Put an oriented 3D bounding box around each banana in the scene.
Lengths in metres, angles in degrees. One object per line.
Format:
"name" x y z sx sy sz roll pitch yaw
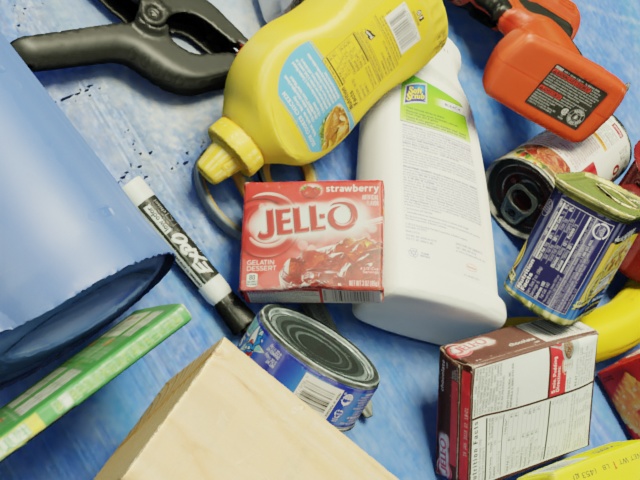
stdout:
"banana" 0.199 0.058 0.785 0.197 0.037 0.070 -23 57 -35

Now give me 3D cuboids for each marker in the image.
"marker" -0.081 0.012 0.666 0.121 0.020 0.020 50 56 1

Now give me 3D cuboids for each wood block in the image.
"wood block" -0.007 0.156 0.531 0.206 0.091 0.090 40 55 -7

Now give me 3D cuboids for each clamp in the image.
"clamp" -0.122 -0.133 0.695 0.171 0.039 0.120 23 61 -18

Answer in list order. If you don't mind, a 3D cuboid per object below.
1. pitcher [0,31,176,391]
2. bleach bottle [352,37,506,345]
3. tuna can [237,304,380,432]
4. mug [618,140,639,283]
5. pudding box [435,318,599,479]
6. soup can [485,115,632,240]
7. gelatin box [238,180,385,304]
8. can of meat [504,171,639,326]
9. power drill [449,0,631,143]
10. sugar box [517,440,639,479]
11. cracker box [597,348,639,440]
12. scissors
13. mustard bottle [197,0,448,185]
"pitcher" -0.192 -0.048 0.580 0.144 0.149 0.243 -33 83 -19
"bleach bottle" 0.076 -0.057 0.753 0.102 0.068 0.251 17 59 -25
"tuna can" -0.007 0.075 0.637 0.086 0.086 0.034 29 103 -14
"mug" 0.246 -0.018 0.786 0.117 0.082 0.093 -5 49 -27
"pudding box" 0.129 0.104 0.699 0.113 0.039 0.090 -10 111 -29
"soup can" 0.179 -0.052 0.799 0.102 0.069 0.068 -35 87 -35
"gelatin box" -0.005 0.001 0.662 0.089 0.030 0.073 0 69 4
"can of meat" 0.172 0.005 0.709 0.057 0.084 0.101 32 19 22
"power drill" 0.137 -0.163 0.787 0.184 0.057 0.187 22 33 -24
"sugar box" 0.194 0.226 0.689 0.093 0.048 0.176 -11 79 -30
"cracker box" 0.324 0.154 0.785 0.163 0.072 0.214 -23 82 -32
"scissors" -0.004 0.012 0.708 0.202 0.016 0.096 50 56 -1
"mustard bottle" -0.004 -0.105 0.689 0.191 0.058 0.096 -44 137 -12
